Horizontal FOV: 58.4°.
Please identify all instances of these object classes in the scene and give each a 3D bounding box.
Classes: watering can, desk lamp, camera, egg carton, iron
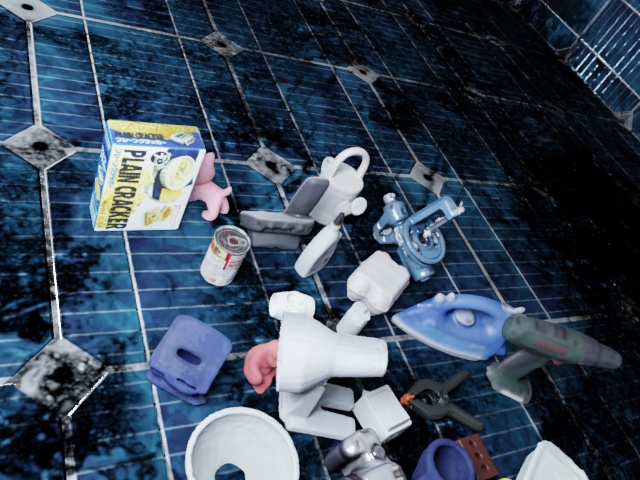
[{"bbox_3d":[0.052,-0.125,1.285,0.101,0.194,0.172,-25,65,-44],"label":"watering can"},{"bbox_3d":[0.003,0.213,0.911,0.204,0.213,0.118,16,43,-17],"label":"desk lamp"},{"bbox_3d":[0.053,0.373,0.872,0.137,0.100,0.143,-6,54,-35],"label":"camera"},{"bbox_3d":[0.124,0.090,1.216,0.107,0.069,0.150,39,41,7],"label":"egg carton"},{"bbox_3d":[0.294,0.159,1.199,0.259,0.141,0.118,15,44,-19],"label":"iron"}]

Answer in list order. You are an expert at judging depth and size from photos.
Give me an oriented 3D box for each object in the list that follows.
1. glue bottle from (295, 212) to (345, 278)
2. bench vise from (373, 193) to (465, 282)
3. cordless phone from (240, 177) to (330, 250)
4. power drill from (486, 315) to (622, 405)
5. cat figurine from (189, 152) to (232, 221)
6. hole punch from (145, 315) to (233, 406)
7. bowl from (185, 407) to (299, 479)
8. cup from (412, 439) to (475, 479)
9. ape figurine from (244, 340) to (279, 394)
[{"bbox_3d":[0.011,0.004,1.150,0.037,0.173,0.078,47,43,17],"label":"glue bottle"},{"bbox_3d":[0.215,-0.037,1.281,0.207,0.219,0.122,42,42,11],"label":"bench vise"},{"bbox_3d":[-0.070,-0.071,1.164,0.148,0.185,0.094,0,50,-32],"label":"cordless phone"},{"bbox_3d":[0.450,0.245,1.161,0.230,0.208,0.075,26,41,-7],"label":"power drill"},{"bbox_3d":[-0.232,-0.121,1.165,0.127,0.117,0.067,38,41,7],"label":"cat figurine"},{"bbox_3d":[-0.204,0.189,0.900,0.109,0.091,0.101,29,41,-3],"label":"hole punch"},{"bbox_3d":[-0.118,0.333,0.825,0.168,0.074,0.167,17,43,-17],"label":"bowl"},{"bbox_3d":[0.184,0.392,0.939,0.118,0.095,0.091,-11,57,-38],"label":"cup"},{"bbox_3d":[-0.085,0.202,0.960,0.078,0.092,0.076,-3,52,-34],"label":"ape figurine"}]
